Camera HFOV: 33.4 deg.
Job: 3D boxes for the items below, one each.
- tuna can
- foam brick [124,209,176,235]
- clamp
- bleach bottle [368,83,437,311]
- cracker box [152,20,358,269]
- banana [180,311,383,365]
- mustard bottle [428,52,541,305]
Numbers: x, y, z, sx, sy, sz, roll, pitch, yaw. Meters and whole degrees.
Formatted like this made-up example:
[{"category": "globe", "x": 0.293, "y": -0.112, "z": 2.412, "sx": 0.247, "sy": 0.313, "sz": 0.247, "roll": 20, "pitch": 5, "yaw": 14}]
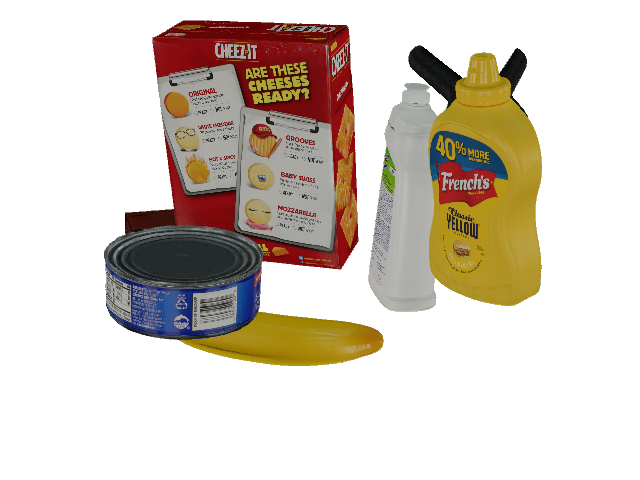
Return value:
[{"category": "tuna can", "x": -0.074, "y": 0.022, "z": 0.583, "sx": 0.086, "sy": 0.034, "sz": 0.086, "roll": 3, "pitch": 21, "yaw": -1}, {"category": "foam brick", "x": -0.164, "y": 0.000, "z": 1.121, "sx": 0.078, "sy": 0.051, "sz": 0.053, "roll": -4, "pitch": 23, "yaw": -17}, {"category": "clamp", "x": 0.145, "y": -0.135, "z": 1.028, "sx": 0.120, "sy": 0.039, "sz": 0.171, "roll": 2, "pitch": 44, "yaw": 2}, {"category": "bleach bottle", "x": 0.101, "y": -0.052, "z": 1.220, "sx": 0.068, "sy": 0.251, "sz": 0.103, "roll": -3, "pitch": 23, "yaw": -15}, {"category": "cracker box", "x": -0.054, "y": -0.088, "z": 0.970, "sx": 0.164, "sy": 0.214, "sz": 0.072, "roll": 6, "pitch": 28, "yaw": 18}, {"category": "banana", "x": -0.054, "y": 0.063, "z": 0.804, "sx": 0.198, "sy": 0.037, "sz": 0.069, "roll": 12, "pitch": 31, "yaw": 21}, {"category": "mustard bottle", "x": 0.126, "y": -0.050, "z": 0.826, "sx": 0.058, "sy": 0.192, "sz": 0.096, "roll": -22, "pitch": 30, "yaw": -34}]
